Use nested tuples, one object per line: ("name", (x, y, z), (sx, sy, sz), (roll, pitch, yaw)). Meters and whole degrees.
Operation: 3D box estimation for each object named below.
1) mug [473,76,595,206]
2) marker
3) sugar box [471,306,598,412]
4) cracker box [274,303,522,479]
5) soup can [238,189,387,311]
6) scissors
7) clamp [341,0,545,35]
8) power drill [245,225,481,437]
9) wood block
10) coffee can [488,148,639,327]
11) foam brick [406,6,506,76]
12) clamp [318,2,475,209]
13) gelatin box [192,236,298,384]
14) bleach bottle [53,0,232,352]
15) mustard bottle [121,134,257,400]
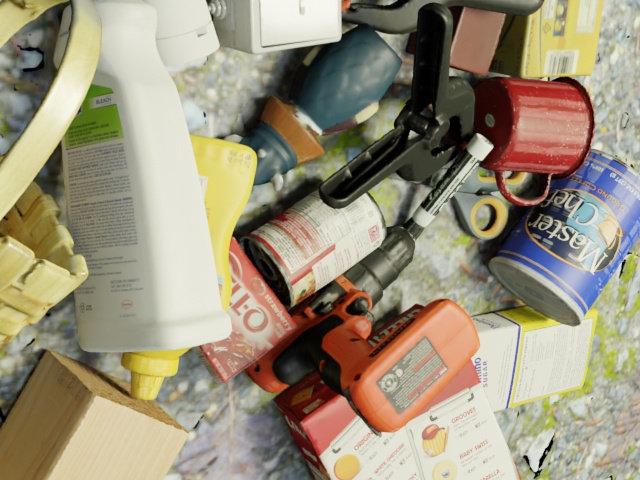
("mug", (0.179, -0.089, 0.939), (0.081, 0.093, 0.117), (1, 95, -27))
("marker", (0.105, -0.040, 0.925), (0.020, 0.020, 0.121), (19, 117, -40))
("sugar box", (0.196, 0.116, 1.065), (0.175, 0.048, 0.093), (-5, 110, -33))
("cracker box", (0.077, 0.190, 0.952), (0.164, 0.072, 0.213), (-32, 112, -17))
("soup can", (-0.006, 0.001, 0.850), (0.102, 0.069, 0.068), (-34, 124, -24))
("scissors", (0.112, -0.037, 0.961), (0.201, 0.016, 0.096), (-12, 113, -34))
("clamp", (0.083, -0.217, 0.819), (0.171, 0.039, 0.120), (-14, 103, -6))
("power drill", (0.041, 0.066, 0.834), (0.184, 0.188, 0.057), (-44, 114, -13))
("wood block", (-0.196, 0.197, 0.763), (0.090, 0.090, 0.206), (32, 87, -41))
("coffee can", (0.242, -0.003, 1.016), (0.140, 0.103, 0.102), (-53, 130, -9))
("foam brick", (0.116, -0.182, 0.886), (0.052, 0.051, 0.078), (10, 100, -40))
("clamp", (0.074, -0.084, 0.846), (0.164, 0.036, 0.209), (-57, 159, 4))
("gelatin box", (-0.072, 0.053, 0.818), (0.073, 0.030, 0.089), (-36, 95, -19))
("bleach bottle", (-0.120, -0.057, 0.685), (0.067, 0.103, 0.251), (-7, 92, -55))
("mustard bottle", (-0.108, 0.019, 0.759), (0.096, 0.058, 0.191), (11, 93, -7))
